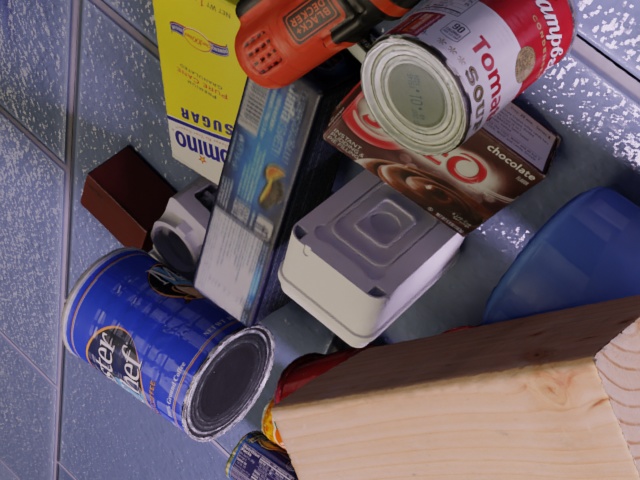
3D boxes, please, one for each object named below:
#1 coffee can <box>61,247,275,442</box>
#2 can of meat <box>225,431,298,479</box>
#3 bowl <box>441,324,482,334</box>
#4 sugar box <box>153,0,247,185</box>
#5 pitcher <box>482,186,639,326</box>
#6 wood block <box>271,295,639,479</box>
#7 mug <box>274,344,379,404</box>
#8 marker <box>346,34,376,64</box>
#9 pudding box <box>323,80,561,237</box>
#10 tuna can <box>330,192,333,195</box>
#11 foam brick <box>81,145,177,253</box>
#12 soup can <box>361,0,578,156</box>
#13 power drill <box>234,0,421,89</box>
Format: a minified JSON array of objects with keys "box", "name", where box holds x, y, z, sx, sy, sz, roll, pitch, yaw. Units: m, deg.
[{"box":[-0.121,0.081,0.849,0.140,0.102,0.103,29,142,28],"name":"coffee can"},{"box":[-0.027,0.223,1.003,0.084,0.057,0.102,28,-177,34],"name":"can of meat"},{"box":[0.149,0.108,0.713,0.162,0.055,0.162,31,143,27],"name":"bowl"},{"box":[-0.069,-0.113,0.760,0.093,0.048,0.176,31,142,26],"name":"sugar box"},{"box":[0.213,0.074,0.554,0.243,0.149,0.145,41,162,19],"name":"pitcher"},{"box":[0.085,0.095,0.528,0.207,0.090,0.091,-18,95,46],"name":"wood block"},{"box":[0.031,0.137,0.859,0.117,0.093,0.082,42,145,-17],"name":"mug"},{"box":[0.021,-0.126,0.663,0.121,0.020,0.020,46,147,6],"name":"marker"},{"box":[0.070,-0.061,0.629,0.113,0.039,0.090,33,149,-9],"name":"pudding box"},{"box":[-0.005,0.001,0.809,0.086,0.033,0.086,31,143,27],"name":"tuna can"},{"box":[-0.166,-0.034,0.949,0.078,0.051,0.053,45,146,8],"name":"foam brick"},{"box":[0.077,-0.097,0.551,0.069,0.102,0.068,31,142,27],"name":"soup can"},{"box":[-0.012,-0.196,0.576,0.185,0.057,0.187,-29,94,36],"name":"power drill"}]
